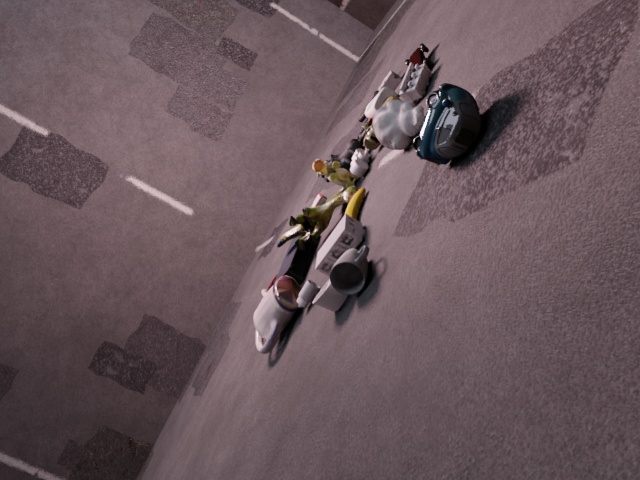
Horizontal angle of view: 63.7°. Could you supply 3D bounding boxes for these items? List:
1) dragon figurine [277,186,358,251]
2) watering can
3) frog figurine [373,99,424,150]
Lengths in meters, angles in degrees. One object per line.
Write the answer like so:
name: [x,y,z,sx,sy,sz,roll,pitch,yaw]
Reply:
dragon figurine: [0.005,-0.087,1.736,0.246,0.121,0.406,-39,9,-30]
watering can: [-0.145,0.203,1.646,0.221,0.103,0.355,-55,20,23]
frog figurine: [0.216,-0.310,1.393,0.161,0.123,0.136,-139,46,-70]
